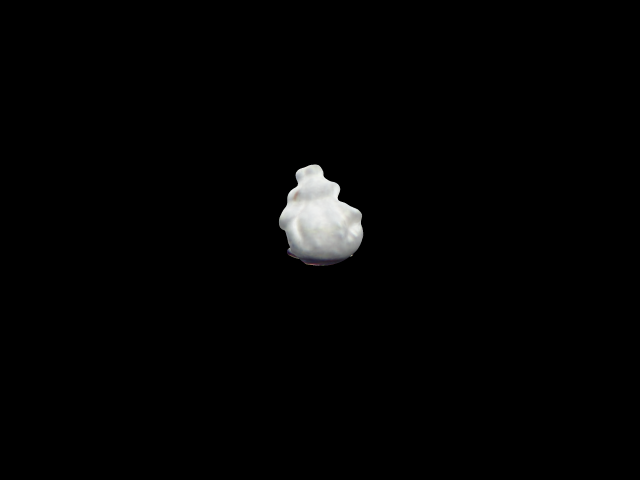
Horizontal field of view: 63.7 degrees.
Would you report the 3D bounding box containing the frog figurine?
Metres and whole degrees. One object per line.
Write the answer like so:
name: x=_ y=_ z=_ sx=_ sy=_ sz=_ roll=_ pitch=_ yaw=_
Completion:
frog figurine: x=0.003 y=-0.043 z=0.850 sx=0.137 sy=0.158 sz=0.124 roll=3 pitch=13 yaw=11
